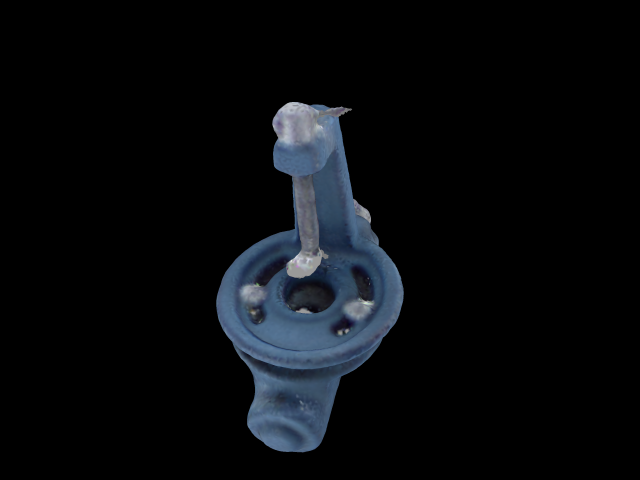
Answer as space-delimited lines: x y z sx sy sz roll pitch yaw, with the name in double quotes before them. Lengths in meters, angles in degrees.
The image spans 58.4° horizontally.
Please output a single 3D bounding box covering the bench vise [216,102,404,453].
"bench vise" -0.008 0.002 0.400 0.121 0.220 0.207 -1 26 -2
